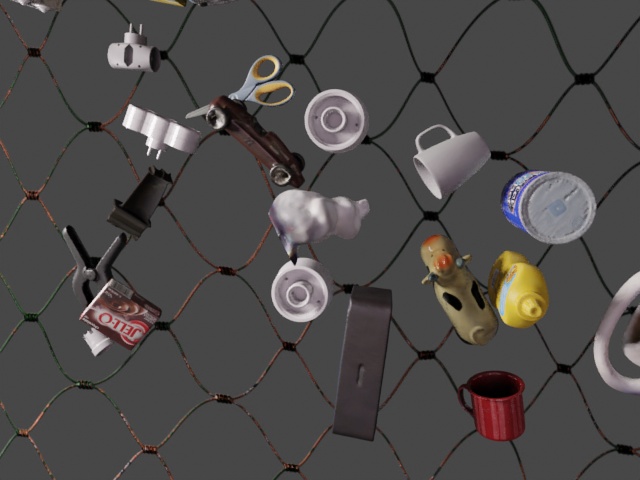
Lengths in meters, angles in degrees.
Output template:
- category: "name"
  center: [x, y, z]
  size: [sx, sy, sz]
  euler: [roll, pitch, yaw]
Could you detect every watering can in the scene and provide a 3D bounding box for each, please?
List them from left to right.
- category: "watering can"
  center: [0.582, 0.108, 0.788]
  size: [0.224, 0.345, 0.105]
  euler: [32, 10, 2]

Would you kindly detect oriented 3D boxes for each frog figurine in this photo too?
- category: "frog figurine"
  center: [0.003, -0.042, 0.843]
  size: [0.160, 0.123, 0.137]
  euler: [-28, 0, -4]
